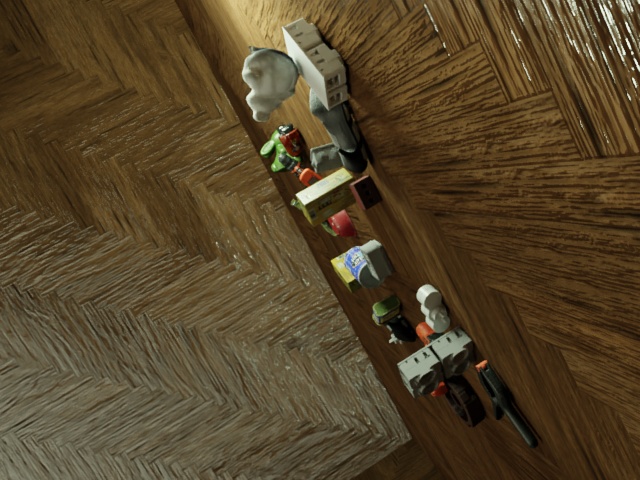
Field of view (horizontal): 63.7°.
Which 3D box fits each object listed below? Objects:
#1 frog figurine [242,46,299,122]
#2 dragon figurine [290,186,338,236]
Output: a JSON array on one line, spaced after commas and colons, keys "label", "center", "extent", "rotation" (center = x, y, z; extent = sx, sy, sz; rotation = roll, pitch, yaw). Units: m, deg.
[{"label": "frog figurine", "center": [-0.122, -0.357, 1.197], "extent": [0.123, 0.160, 0.136], "rotation": [12, -4, 40]}, {"label": "dragon figurine", "center": [0.007, -0.109, 2.165], "extent": [0.240, 0.122, 0.414], "rotation": [45, 0, -18]}]
